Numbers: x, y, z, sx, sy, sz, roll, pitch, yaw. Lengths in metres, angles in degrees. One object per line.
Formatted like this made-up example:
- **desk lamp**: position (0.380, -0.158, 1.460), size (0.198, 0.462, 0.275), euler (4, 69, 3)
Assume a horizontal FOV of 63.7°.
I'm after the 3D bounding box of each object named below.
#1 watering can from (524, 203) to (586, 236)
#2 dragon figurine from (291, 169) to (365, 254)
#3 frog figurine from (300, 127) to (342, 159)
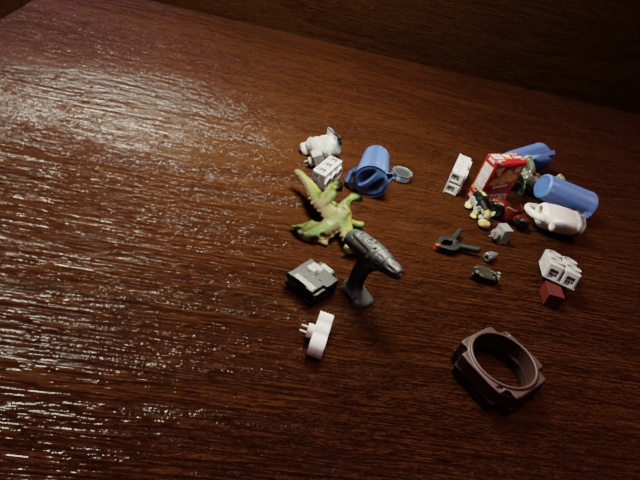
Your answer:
- **watering can**: position (0.929, -0.072, 2.012), size (0.224, 0.102, 0.353), euler (15, 21, 0)
- **dragon figurine**: position (0.005, -0.086, 1.714), size (0.414, 0.119, 0.247), euler (32, 47, 22)
- **frog figurine**: position (0.006, -0.375, 2.105), size (0.160, 0.120, 0.140), euler (-32, 59, -3)
